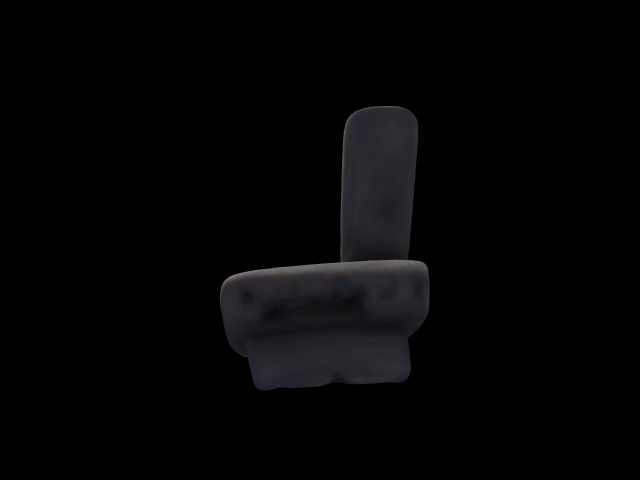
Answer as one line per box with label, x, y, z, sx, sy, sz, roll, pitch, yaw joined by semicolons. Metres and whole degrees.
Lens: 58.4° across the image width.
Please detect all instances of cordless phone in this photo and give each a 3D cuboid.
cordless phone;0.004;0.001;0.400;0.148;0.185;0.094;-4;14;-15
